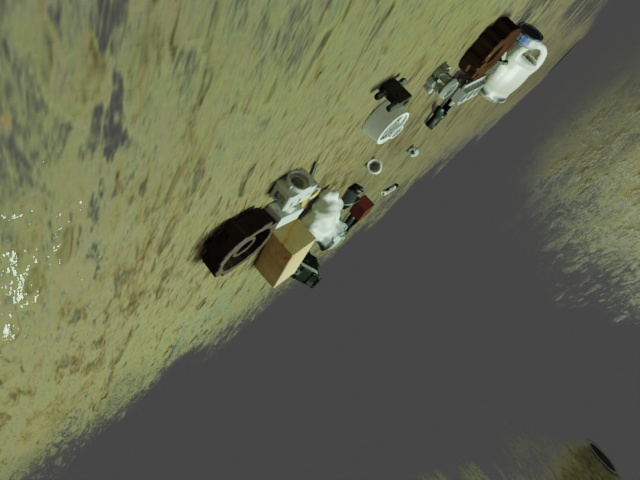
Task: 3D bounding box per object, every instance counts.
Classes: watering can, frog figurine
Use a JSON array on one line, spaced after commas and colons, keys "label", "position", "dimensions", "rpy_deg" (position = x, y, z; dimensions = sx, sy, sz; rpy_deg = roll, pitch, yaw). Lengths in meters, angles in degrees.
[{"label": "watering can", "position": [0.574, -0.532, 1.603], "dimensions": [0.350, 0.105, 0.220], "rpy_deg": [-13, 153, -42]}, {"label": "frog figurine", "position": [0.004, -0.072, 1.423], "dimensions": [0.138, 0.124, 0.156], "rpy_deg": [-30, 129, -18]}]
